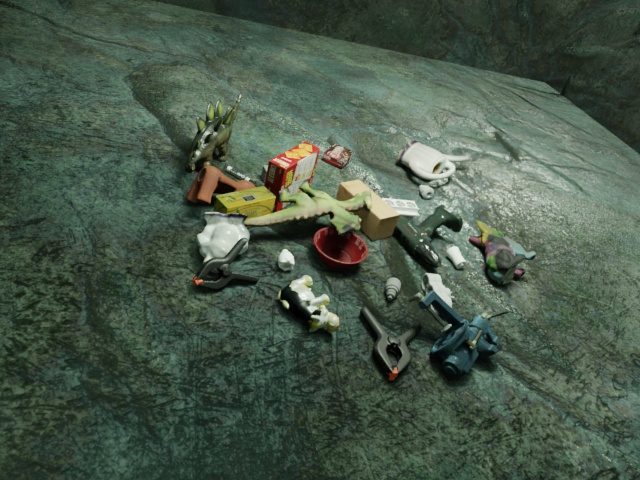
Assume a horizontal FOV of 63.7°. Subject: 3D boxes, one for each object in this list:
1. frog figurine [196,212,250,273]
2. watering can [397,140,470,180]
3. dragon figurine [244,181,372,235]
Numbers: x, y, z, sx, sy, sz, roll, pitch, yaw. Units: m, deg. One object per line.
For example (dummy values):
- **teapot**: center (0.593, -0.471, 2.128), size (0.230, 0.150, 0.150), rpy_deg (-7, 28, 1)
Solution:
- **frog figurine**: center (-0.258, 0.014, 1.362), size (0.137, 0.162, 0.121), rpy_deg (12, -20, -24)
- **watering can**: center (0.456, -0.327, 2.095), size (0.226, 0.101, 0.352), rpy_deg (34, 39, 24)
- **dragon figurine**: center (0.005, -0.075, 1.492), size (0.244, 0.120, 0.416), rpy_deg (19, 33, 36)
